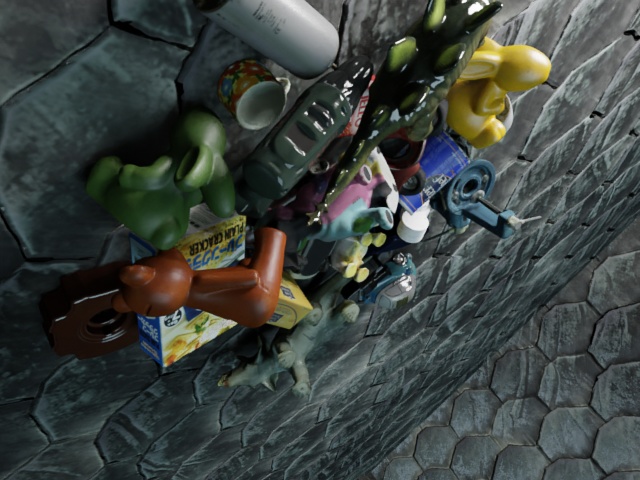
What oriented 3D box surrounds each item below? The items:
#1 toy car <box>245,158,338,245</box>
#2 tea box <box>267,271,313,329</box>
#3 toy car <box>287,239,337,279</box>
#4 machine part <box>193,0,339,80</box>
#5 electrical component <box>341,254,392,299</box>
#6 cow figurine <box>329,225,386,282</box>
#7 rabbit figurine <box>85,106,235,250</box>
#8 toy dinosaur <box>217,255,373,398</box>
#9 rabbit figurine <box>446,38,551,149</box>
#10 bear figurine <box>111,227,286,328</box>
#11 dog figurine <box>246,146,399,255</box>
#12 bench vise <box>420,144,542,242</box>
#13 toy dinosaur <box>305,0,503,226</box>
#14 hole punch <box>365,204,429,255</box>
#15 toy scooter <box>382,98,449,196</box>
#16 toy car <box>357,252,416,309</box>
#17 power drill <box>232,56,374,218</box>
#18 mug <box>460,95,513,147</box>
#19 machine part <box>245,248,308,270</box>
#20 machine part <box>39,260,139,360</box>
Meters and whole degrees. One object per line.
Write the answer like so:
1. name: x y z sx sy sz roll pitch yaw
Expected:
1. toy car: -0.047 -0.058 0.881 0.202 0.053 0.089 -32 146 -6
2. tea box: -0.097 0.098 0.994 0.068 0.098 0.169 -42 151 10
3. toy car: -0.002 -0.003 0.997 0.073 0.056 0.201 -3 135 -34
4. machine part: -0.054 -0.245 0.593 0.079 0.079 0.243 -48 148 17
5. electrical component: 0.090 0.080 1.185 0.119 0.075 0.047 -35 150 2
6. cow figurine: 0.072 -0.012 1.039 0.068 0.098 0.167 15 103 -47
7. rabbit figurine: -0.174 -0.084 0.643 0.170 0.159 0.121 -55 138 1
8. toy dinosaur: -0.036 0.186 1.149 0.131 0.192 0.405 43 84 -23
9. rabbit figurine: 0.274 -0.256 0.857 0.162 0.122 0.173 38 146 -21
10. bear figurine: -0.152 0.045 0.682 0.196 0.132 0.120 13 141 -15
11. dog figurine: -0.004 -0.048 0.810 0.219 0.191 0.108 -19 111 22
12. bench vise: 0.300 -0.068 1.058 0.129 0.241 0.223 -20 129 -21
13. toy dinosaur: 0.121 -0.207 0.684 0.471 0.105 0.198 -58 174 -1
14. hole punch: 0.147 -0.012 1.108 0.142 0.092 0.115 -17 148 -37
15. toy scooter: 0.122 -0.164 0.871 0.135 0.075 0.183 14 115 -1
16. toy car: 0.173 0.109 1.280 0.162 0.103 0.109 -26 147 -21
17. power drill: -0.033 -0.120 0.693 0.207 0.086 0.232 -26 -156 51
18. mug: 0.315 -0.216 1.009 0.109 0.081 0.107 -53 154 12
19. machine part: -0.083 0.034 0.926 0.139 0.084 0.039 5 95 -65
20. machine part: -0.328 0.110 0.814 0.179 0.056 0.179 -26 148 -18
